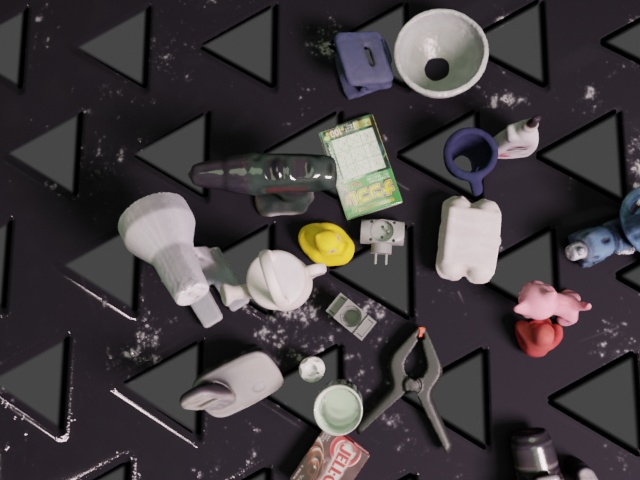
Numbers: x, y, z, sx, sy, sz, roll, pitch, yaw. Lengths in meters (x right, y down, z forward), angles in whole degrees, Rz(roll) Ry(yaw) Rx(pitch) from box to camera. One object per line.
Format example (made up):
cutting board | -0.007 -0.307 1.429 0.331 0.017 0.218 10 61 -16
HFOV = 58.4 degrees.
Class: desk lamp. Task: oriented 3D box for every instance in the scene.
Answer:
desk lamp | -0.223 0.037 0.959 0.118 0.213 0.203 -34 81 0

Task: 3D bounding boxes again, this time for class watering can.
watering can | -0.077 0.071 0.953 0.173 0.194 0.101 -38 81 -1

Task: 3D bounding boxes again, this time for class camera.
camera | 0.373 0.378 0.927 0.143 0.101 0.137 -12 82 3

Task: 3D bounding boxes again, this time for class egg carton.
egg carton | 0.260 0.000 1.001 0.107 0.069 0.150 6 83 5

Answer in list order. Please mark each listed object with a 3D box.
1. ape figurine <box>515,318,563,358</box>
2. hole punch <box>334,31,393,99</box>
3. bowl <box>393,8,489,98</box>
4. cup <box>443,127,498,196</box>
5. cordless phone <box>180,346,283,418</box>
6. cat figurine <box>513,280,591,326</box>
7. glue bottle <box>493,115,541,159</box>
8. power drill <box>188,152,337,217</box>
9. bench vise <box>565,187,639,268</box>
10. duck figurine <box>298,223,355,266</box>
ape figurine | 0.369 0.160 0.961 0.077 0.092 0.076 25 85 7
hole punch | 0.081 -0.329 1.047 0.101 0.091 0.108 -17 81 2
bowl | 0.216 -0.328 1.045 0.167 0.075 0.167 -1 82 4
cup | 0.260 -0.128 1.005 0.091 0.095 0.118 -10 82 3
cordless phone | -0.145 0.239 0.941 0.147 0.185 0.094 -30 81 0
cat figurine | 0.383 0.104 0.954 0.127 0.118 0.067 8 83 5
glue bottle | 0.340 -0.177 0.966 0.078 0.173 0.037 -6 82 4
power drill | -0.083 -0.095 0.968 0.229 0.208 0.076 -5 82 4
bench vise | 0.509 -0.008 0.908 0.207 0.220 0.121 -39 81 -1
duck figurine | 0.009 0.004 1.011 0.104 0.086 0.077 23 85 7
